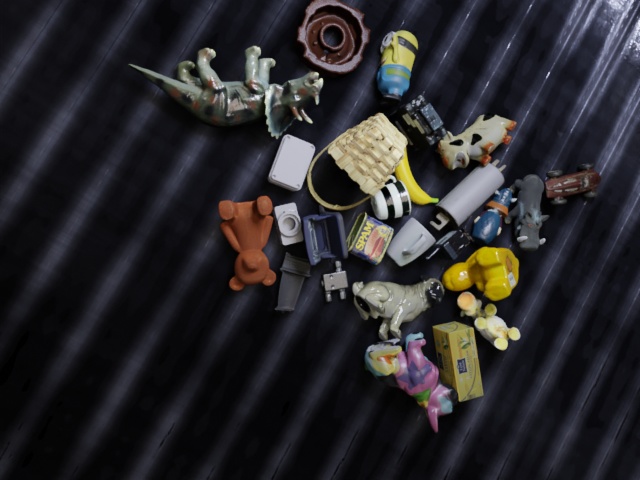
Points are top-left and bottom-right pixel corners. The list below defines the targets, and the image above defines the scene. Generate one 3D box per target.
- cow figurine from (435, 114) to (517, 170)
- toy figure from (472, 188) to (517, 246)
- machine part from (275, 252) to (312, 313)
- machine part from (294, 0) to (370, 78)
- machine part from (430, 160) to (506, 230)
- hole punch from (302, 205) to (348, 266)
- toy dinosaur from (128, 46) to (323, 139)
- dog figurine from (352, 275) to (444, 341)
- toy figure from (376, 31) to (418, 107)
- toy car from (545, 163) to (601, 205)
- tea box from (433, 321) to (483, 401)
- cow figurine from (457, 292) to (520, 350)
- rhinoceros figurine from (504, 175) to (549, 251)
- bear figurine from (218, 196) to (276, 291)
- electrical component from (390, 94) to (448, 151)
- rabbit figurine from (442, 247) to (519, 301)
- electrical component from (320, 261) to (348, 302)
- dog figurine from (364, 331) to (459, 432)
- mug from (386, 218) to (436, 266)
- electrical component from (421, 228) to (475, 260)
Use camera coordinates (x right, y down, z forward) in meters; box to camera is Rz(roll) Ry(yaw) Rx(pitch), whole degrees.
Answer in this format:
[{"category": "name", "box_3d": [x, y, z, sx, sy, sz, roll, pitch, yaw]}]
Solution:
[{"category": "cow figurine", "box_3d": [0.369, -0.240, 1.308, 0.195, 0.085, 0.127, -41, 58, -21]}, {"category": "toy figure", "box_3d": [0.433, -0.061, 1.346, 0.064, 0.058, 0.154, 36, 79, -16]}, {"category": "machine part", "box_3d": [-0.065, 0.104, 1.250, 0.084, 0.039, 0.138, 19, 85, -17]}, {"category": "machine part", "box_3d": [0.027, -0.470, 1.256, 0.179, 0.056, 0.179, 0, 92, -13]}, {"category": "machine part", "box_3d": [0.368, -0.110, 1.320, 0.243, 0.079, 0.079, -42, 99, -10]}, {"category": "hole punch", "box_3d": [-0.003, -0.004, 1.220, 0.092, 0.116, 0.142, -15, 97, -18]}, {"category": "toy dinosaur", "box_3d": [-0.199, -0.311, 1.178, 0.405, 0.131, 0.192, -7, 86, -4]}, {"category": "dog figurine", "box_3d": [0.189, 0.124, 1.284, 0.190, 0.121, 0.172, -41, 102, -23]}, {"category": "toy figure", "box_3d": [0.182, -0.406, 1.278, 0.089, 0.082, 0.180, 10, 80, -31]}, {"category": "toy car", "box_3d": [0.649, -0.143, 1.371, 0.202, 0.053, 0.089, -12, 98, -31]}, {"category": "tea box", "box_3d": [0.334, 0.292, 1.306, 0.068, 0.098, 0.169, -11, 91, -13]}, {"category": "cow figurine", "box_3d": [0.407, 0.195, 1.332, 0.068, 0.098, 0.167, -43, 80, -3]}, {"category": "rhinoceros figurine", "box_3d": [0.522, -0.065, 1.337, 0.073, 0.112, 0.190, 11, 80, -14]}, {"category": "bear figurine", "box_3d": [-0.158, 0.011, 1.185, 0.120, 0.132, 0.195, -4, 85, -8]}, {"category": "electrical component", "box_3d": [0.235, -0.274, 1.262, 0.058, 0.134, 0.115, -39, 100, -8]}, {"category": "rabbit figurine", "box_3d": [0.380, 0.072, 1.297, 0.162, 0.173, 0.121, -35, 102, -54]}, {"category": "electrical component", "box_3d": [0.033, 0.098, 1.278, 0.063, 0.021, 0.094, -8, 92, -11]}, {"category": "dog figurine", "box_3d": [0.216, 0.338, 1.256, 0.192, 0.108, 0.219, -16, 87, 1]}, {"category": "mug", "box_3d": [0.214, 0.014, 1.278, 0.080, 0.110, 0.107, 43, 96, -14]}, {"category": "electrical component", "box_3d": [0.309, 0.021, 1.310, 0.119, 0.075, 0.047, -41, 98, -13]}]
